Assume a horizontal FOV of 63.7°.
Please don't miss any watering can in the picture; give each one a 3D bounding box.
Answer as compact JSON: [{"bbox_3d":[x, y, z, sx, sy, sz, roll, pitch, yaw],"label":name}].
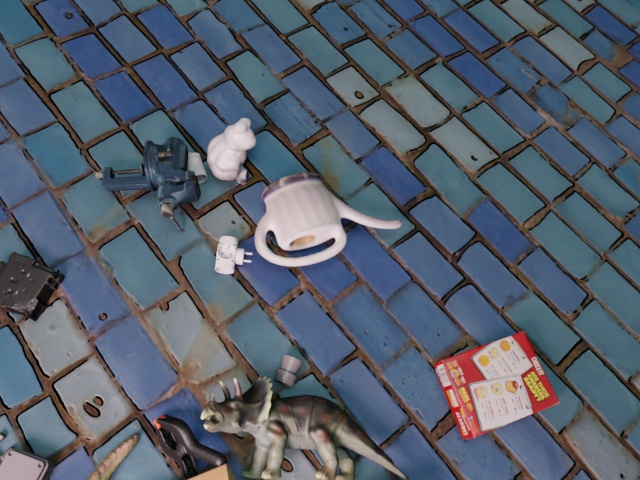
[{"bbox_3d":[0.004,-0.062,1.225,0.349,0.102,0.228,-17,68,-15],"label":"watering can"}]

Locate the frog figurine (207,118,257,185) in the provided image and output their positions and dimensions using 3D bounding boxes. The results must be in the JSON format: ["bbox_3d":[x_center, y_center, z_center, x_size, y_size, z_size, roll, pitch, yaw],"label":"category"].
[{"bbox_3d":[-0.216,-0.223,1.242,0.123,0.156,0.140,14,64,0],"label":"frog figurine"}]

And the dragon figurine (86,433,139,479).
[{"bbox_3d":[-0.453,0.491,0.821,0.122,0.238,0.417,25,66,9],"label":"dragon figurine"}]
